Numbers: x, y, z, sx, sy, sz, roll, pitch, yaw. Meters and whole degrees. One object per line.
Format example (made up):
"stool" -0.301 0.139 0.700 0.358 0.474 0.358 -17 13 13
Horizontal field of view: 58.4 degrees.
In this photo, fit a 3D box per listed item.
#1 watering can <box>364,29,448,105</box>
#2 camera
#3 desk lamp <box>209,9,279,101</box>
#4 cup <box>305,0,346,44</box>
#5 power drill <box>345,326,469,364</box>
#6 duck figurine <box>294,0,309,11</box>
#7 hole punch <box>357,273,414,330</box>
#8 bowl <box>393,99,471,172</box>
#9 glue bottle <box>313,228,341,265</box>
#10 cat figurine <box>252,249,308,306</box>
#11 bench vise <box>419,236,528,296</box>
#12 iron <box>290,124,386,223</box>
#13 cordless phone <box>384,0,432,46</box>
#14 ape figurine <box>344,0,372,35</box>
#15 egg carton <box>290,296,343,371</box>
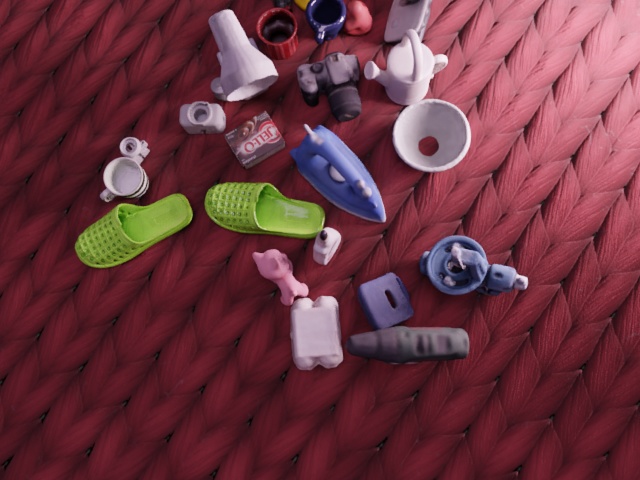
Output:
"watering can" 0.186 -0.371 1.228 0.173 0.194 0.101 -33 79 -3
"camera" 0.030 -0.337 1.279 0.143 0.101 0.137 -16 79 1
"desk lamp" -0.172 -0.384 1.242 0.118 0.213 0.203 -25 79 -1
"cup" 0.013 -0.489 1.311 0.091 0.095 0.118 11 80 6
"power drill" 0.165 0.206 1.114 0.229 0.208 0.075 -3 79 3
"duck figurine" -0.014 -0.584 1.335 0.104 0.086 0.077 17 81 7
"hole punch" 0.136 0.126 1.190 0.101 0.091 0.108 -26 79 -2
"bowl" 0.241 -0.219 1.257 0.167 0.075 0.167 -1 79 3
"glue bottle" 0.011 0.004 1.179 0.037 0.173 0.078 26 82 8
"cat figurine" -0.084 0.071 1.200 0.067 0.118 0.127 -35 79 -3
"bench vise" 0.308 0.045 1.130 0.207 0.220 0.121 -3 79 3
"iron" 0.050 -0.144 1.220 0.119 0.141 0.258 -44 80 -5
"cordless phone" 0.200 -0.526 1.261 0.094 0.185 0.148 12 80 6
"ape figurine" 0.083 -0.517 1.314 0.076 0.092 0.078 38 84 10
"egg carton" -0.009 0.194 1.197 0.107 0.069 0.150 -6 79 2
